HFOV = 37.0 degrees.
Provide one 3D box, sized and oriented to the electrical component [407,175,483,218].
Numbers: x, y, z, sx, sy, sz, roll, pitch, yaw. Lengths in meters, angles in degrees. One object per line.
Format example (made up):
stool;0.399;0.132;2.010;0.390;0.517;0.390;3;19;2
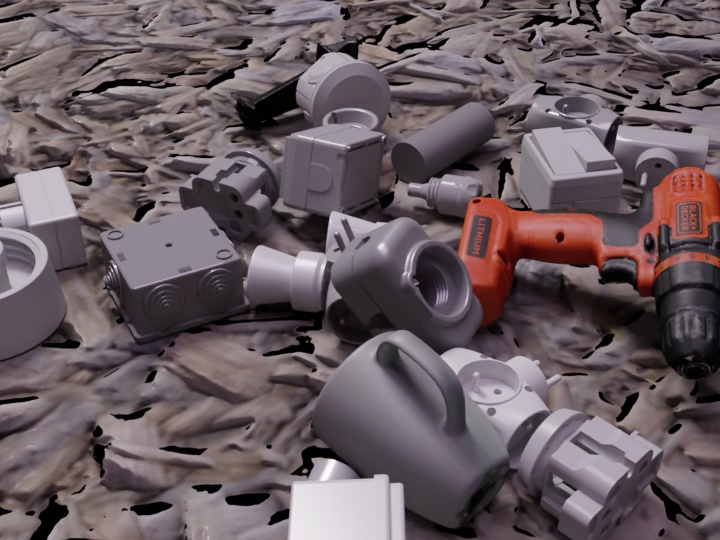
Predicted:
electrical component;0.070;-0.063;0.900;0.061;0.035;0.035;9;37;18

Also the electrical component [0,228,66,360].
electrical component;-0.274;0.011;0.781;0.108;0.060;0.108;-1;36;1

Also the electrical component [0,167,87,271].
electrical component;-0.267;-0.037;0.860;0.076;0.047;0.083;-14;38;-18

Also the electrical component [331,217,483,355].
electrical component;0.035;0.015;0.724;0.059;0.095;0.053;-24;21;45

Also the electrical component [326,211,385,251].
electrical component;0.008;-0.021;0.837;0.065;0.044;0.044;6;36;2

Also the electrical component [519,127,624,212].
electrical component;0.173;-0.082;0.900;0.062;0.061;0.096;-7;36;-8

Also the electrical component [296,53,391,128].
electrical component;-0.016;-0.159;0.999;0.080;0.080;0.051;-17;33;-21

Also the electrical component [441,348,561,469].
electrical component;0.094;0.080;0.690;0.079;0.044;0.077;-25;42;-30

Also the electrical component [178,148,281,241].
electrical component;-0.101;-0.065;0.887;0.078;0.058;0.057;16;42;23

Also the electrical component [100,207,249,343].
electrical component;-0.140;0.000;0.804;0.100;0.048;0.099;-17;38;-22

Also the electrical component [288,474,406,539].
electrical component;-0.005;0.172;0.508;0.056;0.108;0.108;-2;35;2

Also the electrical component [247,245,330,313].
electrical component;-0.051;0.007;0.795;0.055;0.045;0.045;7;36;10

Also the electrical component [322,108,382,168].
electrical component;-0.008;-0.113;0.960;0.055;0.047;0.055;0;36;0

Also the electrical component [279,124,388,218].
electrical component;-0.021;-0.085;0.895;0.061;0.061;0.096;14;19;21

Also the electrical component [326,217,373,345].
electrical component;0.000;0.000;0.776;0.044;0.079;0.077;-10;31;24

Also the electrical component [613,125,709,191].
electrical component;0.257;-0.090;0.925;0.077;0.043;0.079;9;37;14

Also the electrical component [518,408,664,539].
electrical component;0.130;0.117;0.627;0.057;0.058;0.078;32;47;33

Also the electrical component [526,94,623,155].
electrical component;0.206;-0.138;0.992;0.077;0.044;0.079;21;41;28
